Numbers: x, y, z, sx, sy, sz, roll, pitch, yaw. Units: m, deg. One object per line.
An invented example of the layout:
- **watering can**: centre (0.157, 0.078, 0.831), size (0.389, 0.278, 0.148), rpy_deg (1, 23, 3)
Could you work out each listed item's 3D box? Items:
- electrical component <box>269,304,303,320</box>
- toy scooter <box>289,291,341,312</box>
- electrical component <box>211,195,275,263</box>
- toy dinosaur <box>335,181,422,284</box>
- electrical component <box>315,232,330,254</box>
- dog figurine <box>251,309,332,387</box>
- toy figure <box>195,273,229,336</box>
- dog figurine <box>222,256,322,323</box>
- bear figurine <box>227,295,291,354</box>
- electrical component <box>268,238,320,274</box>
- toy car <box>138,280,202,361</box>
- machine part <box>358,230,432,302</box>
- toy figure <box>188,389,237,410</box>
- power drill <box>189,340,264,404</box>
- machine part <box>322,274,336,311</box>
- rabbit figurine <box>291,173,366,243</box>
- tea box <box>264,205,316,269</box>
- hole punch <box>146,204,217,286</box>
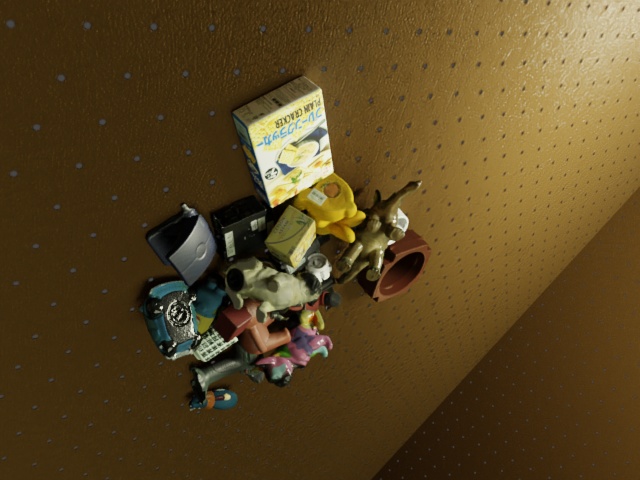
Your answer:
- **electrical component**: centre (-0.087, 0.143, 1.278), size (0.102, 0.045, 0.078), rpy_deg (-41, 104, 18)
- **toy scooter**: centre (-0.048, 0.148, 1.398), size (0.184, 0.135, 0.075), rpy_deg (11, 81, -32)
- **electrical component**: centre (-0.158, -0.026, 1.132), size (0.134, 0.058, 0.114), rpy_deg (-24, 144, -25)
- **toy dinosaur**: centre (0.121, 0.005, 1.325), size (0.471, 0.105, 0.198), rpy_deg (-55, -174, 43)
- **electrical component**: centre (-0.003, -0.004, 1.340), size (0.063, 0.021, 0.093), rpy_deg (-34, 145, -12)
- **dog figurine**: centre (-0.087, 0.283, 1.439), size (0.219, 0.191, 0.108), rpy_deg (-16, 161, -22)
- **toy figure**: centre (-0.263, 0.158, 1.209), size (0.180, 0.082, 0.089), rpy_deg (-55, 147, 12)
- **dog figurine**: centre (-0.103, 0.093, 1.195), size (0.121, 0.172, 0.190), rpy_deg (-55, 158, 22)
- **bear figurine**: centre (-0.157, 0.190, 1.322), size (0.132, 0.120, 0.195), rpy_deg (-28, 138, -25)
- **electrical component**: centre (-0.059, 0.034, 1.295), size (0.119, 0.048, 0.074), rpy_deg (-45, 144, -15)
- **toy car**: centre (-0.320, 0.170, 1.138), size (0.109, 0.161, 0.103), rpy_deg (-15, -178, -43)
- **machine part**: centre (0.219, 0.075, 1.589), size (0.201, 0.087, 0.201), rpy_deg (-16, 139, -33)
- **toy figure**: centre (-0.304, 0.449, 1.508), size (0.154, 0.058, 0.064), rpy_deg (18, 108, -46)
- **power drill**: centre (-0.241, 0.358, 1.450), size (0.207, 0.086, 0.231), rpy_deg (-19, 138, -24)
- **machine part**: centre (0.015, 0.145, 1.507), size (0.084, 0.039, 0.138), rpy_deg (-39, 145, -14)
- **rabbit figurine**: centre (0.020, -0.067, 1.203), size (0.122, 0.162, 0.173), rpy_deg (-64, -179, -29)
- **tea box**: centre (-0.061, -0.002, 1.168), size (0.098, 0.068, 0.169), rpy_deg (-57, 173, -11)
- **hole punch**: centre (-0.258, 0.013, 1.052), size (0.116, 0.092, 0.142), rpy_deg (-37, 142, -14)
